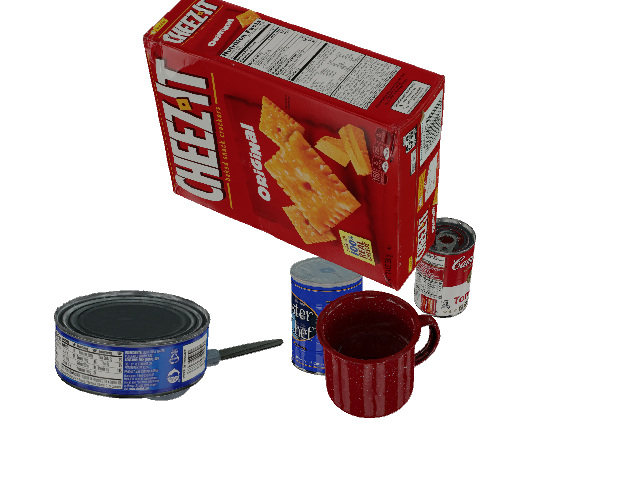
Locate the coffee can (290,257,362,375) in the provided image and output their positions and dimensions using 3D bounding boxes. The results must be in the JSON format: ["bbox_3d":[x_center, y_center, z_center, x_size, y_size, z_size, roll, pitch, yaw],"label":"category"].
[{"bbox_3d":[0.009,0.105,1.510,0.103,0.140,0.103,0,20,0],"label":"coffee can"}]

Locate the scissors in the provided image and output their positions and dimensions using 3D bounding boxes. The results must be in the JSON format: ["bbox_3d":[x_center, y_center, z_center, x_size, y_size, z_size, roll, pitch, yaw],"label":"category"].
[{"bbox_3d":[-0.122,0.138,1.161,0.201,0.016,0.096,-2,27,-21],"label":"scissors"}]

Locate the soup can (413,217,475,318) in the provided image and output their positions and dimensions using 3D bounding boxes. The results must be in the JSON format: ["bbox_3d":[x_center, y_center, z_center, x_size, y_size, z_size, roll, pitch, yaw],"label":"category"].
[{"bbox_3d":[0.146,0.034,1.271,0.068,0.102,0.068,0,38,0],"label":"soup can"}]

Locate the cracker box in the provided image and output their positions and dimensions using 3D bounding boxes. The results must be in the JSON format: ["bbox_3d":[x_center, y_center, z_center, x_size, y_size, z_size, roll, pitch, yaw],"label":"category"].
[{"bbox_3d":[-0.019,-0.072,0.790,0.214,0.164,0.072,23,52,22],"label":"cracker box"}]

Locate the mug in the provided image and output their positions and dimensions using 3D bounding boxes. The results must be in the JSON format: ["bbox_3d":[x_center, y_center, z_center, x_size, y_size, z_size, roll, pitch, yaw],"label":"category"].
[{"bbox_3d":[0.055,0.102,0.970,0.117,0.081,0.093,-19,42,-18],"label":"mug"}]

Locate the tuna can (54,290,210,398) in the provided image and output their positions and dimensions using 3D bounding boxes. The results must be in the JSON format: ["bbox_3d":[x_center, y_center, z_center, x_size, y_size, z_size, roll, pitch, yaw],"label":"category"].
[{"bbox_3d":[-0.105,0.057,0.597,0.086,0.034,0.086,4,15,-1],"label":"tuna can"}]
